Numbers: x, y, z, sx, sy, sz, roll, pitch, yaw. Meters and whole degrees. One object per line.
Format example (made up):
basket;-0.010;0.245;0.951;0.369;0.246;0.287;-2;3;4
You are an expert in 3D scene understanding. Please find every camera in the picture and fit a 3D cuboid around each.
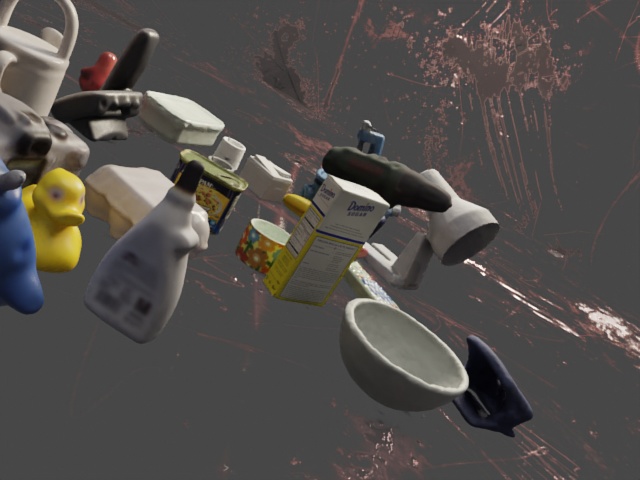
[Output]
camera;-0.346;-0.113;0.616;0.136;0.100;0.143;35;17;10

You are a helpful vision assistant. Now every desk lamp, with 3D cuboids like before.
desk lamp;0.195;-0.010;1.057;0.118;0.213;0.202;9;28;-51

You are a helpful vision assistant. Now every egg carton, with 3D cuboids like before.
egg carton;-0.205;-0.032;0.684;0.150;0.069;0.107;38;18;20

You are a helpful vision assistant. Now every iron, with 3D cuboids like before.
iron;-0.307;-0.051;0.442;0.257;0.141;0.119;39;19;24

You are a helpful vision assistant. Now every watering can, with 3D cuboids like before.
watering can;-0.386;-0.244;0.753;0.101;0.194;0.172;19;21;-36

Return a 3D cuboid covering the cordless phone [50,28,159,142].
cordless phone;-0.327;-0.254;0.897;0.094;0.185;0.147;31;17;-1

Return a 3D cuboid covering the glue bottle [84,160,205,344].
glue bottle;-0.144;0.005;0.510;0.078;0.173;0.037;33;17;6

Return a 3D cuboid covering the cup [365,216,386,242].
cup;0.052;-0.029;1.068;0.118;0.095;0.091;22;20;-29

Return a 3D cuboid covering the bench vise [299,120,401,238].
bench vise;0.086;-0.128;1.188;0.208;0.219;0.121;17;22;-38

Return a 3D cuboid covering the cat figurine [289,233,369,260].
cat figurine;0.008;0.003;0.867;0.067;0.117;0.127;11;27;-49

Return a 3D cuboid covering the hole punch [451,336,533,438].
hole punch;0.230;0.193;0.765;0.101;0.091;0.108;22;20;-29

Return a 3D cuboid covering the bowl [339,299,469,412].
bowl;0.085;0.147;0.675;0.168;0.074;0.167;29;17;-9

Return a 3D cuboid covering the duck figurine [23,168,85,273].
duck figurine;-0.261;-0.030;0.557;0.078;0.086;0.104;9;28;-51

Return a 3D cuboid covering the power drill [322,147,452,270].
power drill;0.081;-0.047;0.976;0.229;0.208;0.076;37;18;18

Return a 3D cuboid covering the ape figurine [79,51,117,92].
ape figurine;-0.403;-0.306;1.068;0.078;0.092;0.076;26;18;-17
